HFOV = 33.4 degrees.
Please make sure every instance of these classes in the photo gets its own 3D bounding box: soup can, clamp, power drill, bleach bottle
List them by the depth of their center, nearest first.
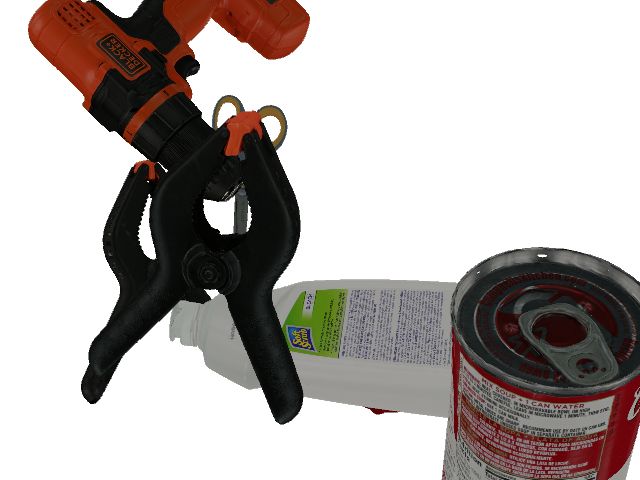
[{"bbox_3d":[0.077,0.063,0.378,0.068,0.102,0.068,-1,39,1],"label":"soup can"},{"bbox_3d":[-0.065,0.015,0.565,0.120,0.171,0.039,4,18,1],"label":"clamp"},{"bbox_3d":[0.022,0.065,0.747,0.251,0.102,0.068,7,-41,4],"label":"bleach bottle"},{"bbox_3d":[-0.088,-0.132,0.774,0.187,0.184,0.057,-45,0,-42],"label":"power drill"},{"bbox_3d":[-0.134,0.034,0.948,0.164,0.210,0.036,0,-2,-34],"label":"clamp"}]

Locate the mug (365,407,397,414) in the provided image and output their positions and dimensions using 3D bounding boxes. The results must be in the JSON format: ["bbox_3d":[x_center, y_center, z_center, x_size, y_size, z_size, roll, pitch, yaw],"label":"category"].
[{"bbox_3d":[0.061,0.108,0.959,0.093,0.081,0.117,7,34,6],"label":"mug"}]

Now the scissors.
[{"bbox_3d":[-0.072,-0.072,1.222,0.096,0.202,0.016,-12,-7,-14],"label":"scissors"}]
